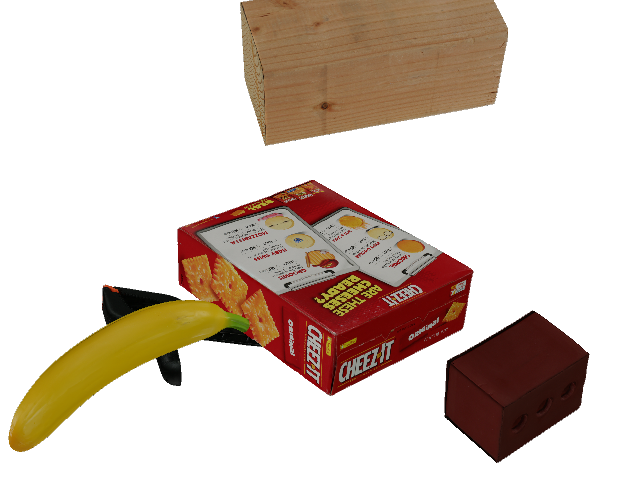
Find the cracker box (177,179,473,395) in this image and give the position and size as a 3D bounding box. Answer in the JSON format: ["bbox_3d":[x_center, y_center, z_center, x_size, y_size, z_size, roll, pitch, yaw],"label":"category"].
[{"bbox_3d":[0.000,0.034,0.945,0.163,0.072,0.214,-22,39,-36],"label":"cracker box"}]

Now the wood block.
[{"bbox_3d":[0.043,-0.158,0.909,0.206,0.090,0.091,-11,-36,-9],"label":"wood block"}]

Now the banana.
[{"bbox_3d":[-0.148,0.091,0.771,0.198,0.069,0.037,-27,39,-2],"label":"banana"}]

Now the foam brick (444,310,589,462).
[{"bbox_3d":[0.124,0.092,0.677,0.078,0.053,0.051,-27,44,-27],"label":"foam brick"}]

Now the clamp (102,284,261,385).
[{"bbox_3d":[-0.164,0.093,1.118,0.210,0.036,0.164,17,20,29],"label":"clamp"}]
